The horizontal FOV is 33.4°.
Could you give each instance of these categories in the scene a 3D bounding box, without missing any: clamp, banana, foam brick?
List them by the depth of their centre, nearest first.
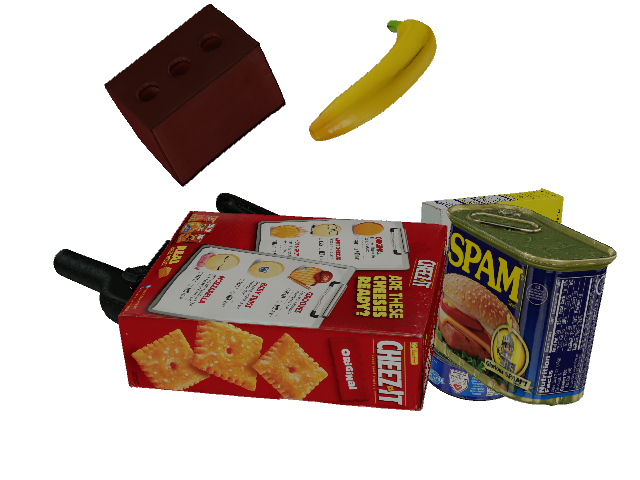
[{"bbox_3d":[-0.069,-0.081,0.594,0.053,0.078,0.051,43,-11,34],"label":"foam brick"},{"bbox_3d":[0.059,-0.149,0.954,0.070,0.037,0.197,-16,27,40],"label":"banana"},{"bbox_3d":[-0.155,0.039,0.957,0.120,0.039,0.172,-16,31,-29],"label":"clamp"},{"bbox_3d":[-0.018,0.006,1.167,0.210,0.036,0.164,16,19,-6],"label":"clamp"}]

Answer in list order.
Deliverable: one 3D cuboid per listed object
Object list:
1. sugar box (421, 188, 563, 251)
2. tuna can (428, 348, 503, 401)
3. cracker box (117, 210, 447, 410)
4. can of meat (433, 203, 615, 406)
[{"bbox_3d":[0.201,-0.005,1.256,0.175,0.093,0.048,-8,18,-28],"label":"sugar box"},{"bbox_3d":[0.132,0.103,0.927,0.086,0.034,0.086,3,26,-1],"label":"tuna can"},{"bbox_3d":[-0.020,0.048,0.795,0.214,0.072,0.164,4,29,12],"label":"cracker box"},{"bbox_3d":[0.108,0.033,0.589,0.057,0.084,0.102,-3,19,-26],"label":"can of meat"}]
